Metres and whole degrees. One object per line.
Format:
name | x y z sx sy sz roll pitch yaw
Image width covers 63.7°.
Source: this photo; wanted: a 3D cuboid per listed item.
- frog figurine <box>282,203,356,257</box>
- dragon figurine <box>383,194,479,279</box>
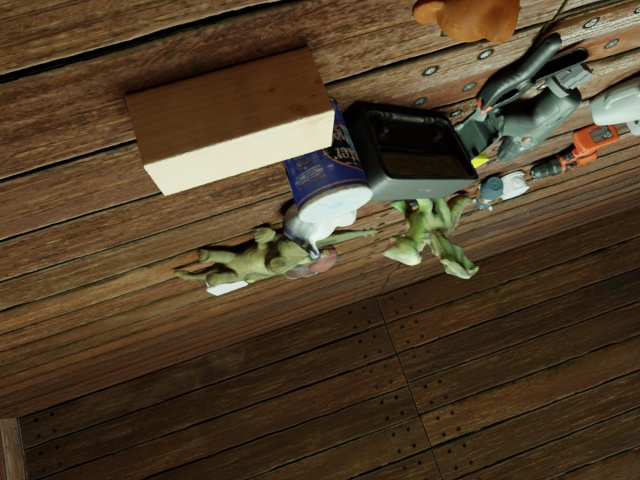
frog figurine | 0.003 -0.053 1.043 0.160 0.124 0.135 -55 155 -6
dragon figurine | 0.296 -0.013 1.238 0.411 0.246 0.120 -4 153 -38
